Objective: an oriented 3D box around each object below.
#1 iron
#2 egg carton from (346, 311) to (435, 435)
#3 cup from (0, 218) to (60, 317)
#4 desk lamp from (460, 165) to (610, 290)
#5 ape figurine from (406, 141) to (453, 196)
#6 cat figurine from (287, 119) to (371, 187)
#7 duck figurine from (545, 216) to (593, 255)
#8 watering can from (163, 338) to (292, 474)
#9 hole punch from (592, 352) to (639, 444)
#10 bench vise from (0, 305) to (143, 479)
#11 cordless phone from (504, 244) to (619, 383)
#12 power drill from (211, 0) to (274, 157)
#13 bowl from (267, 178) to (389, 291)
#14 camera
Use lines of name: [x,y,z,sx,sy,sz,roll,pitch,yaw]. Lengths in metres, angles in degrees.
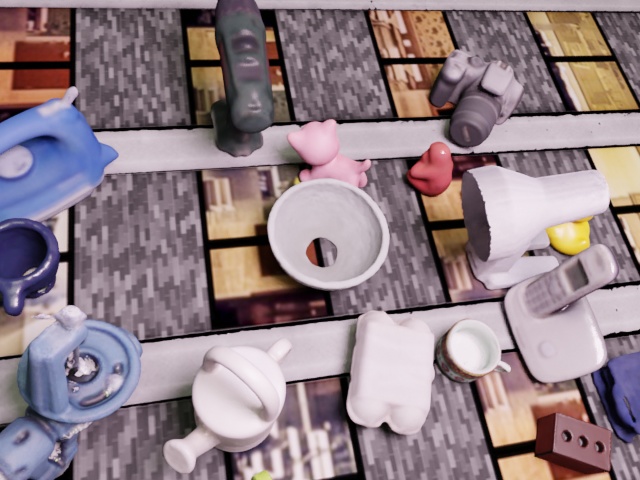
iron: [-0.395,-0.094,0.725,0.118,0.141,0.259,44,64,12]
egg carton: [0.091,0.167,0.728,0.107,0.069,0.150,11,62,-5]
cup: [-0.354,0.045,0.689,0.092,0.095,0.117,-4,64,-13]
desk lamp: [0.272,-0.021,0.777,0.203,0.213,0.118,-5,64,-13]
ape figurine: [0.174,-0.116,0.875,0.078,0.092,0.076,-15,67,-18]
cat figurine: [0.015,-0.123,0.833,0.127,0.117,0.067,26,62,3]
duck figurine: [0.391,-0.035,0.880,0.077,0.086,0.104,-7,65,-14]
watering can: [-0.091,0.173,0.619,0.101,0.194,0.173,20,61,0]
hole punch: [0.440,0.204,0.765,0.101,0.091,0.108,-8,65,-14]
bench vise: [-0.259,0.161,0.578,0.121,0.219,0.207,16,62,-2]
cordless phone: [0.330,0.097,0.745,0.094,0.185,0.147,-10,66,-15]
power drill: [-0.114,-0.228,0.810,0.076,0.208,0.229,-8,65,-14]
bowl: [0.007,0.003,0.792,0.167,0.074,0.167,5,63,-9]
camera: [0.252,-0.233,0.945,0.143,0.101,0.137,28,62,4]
